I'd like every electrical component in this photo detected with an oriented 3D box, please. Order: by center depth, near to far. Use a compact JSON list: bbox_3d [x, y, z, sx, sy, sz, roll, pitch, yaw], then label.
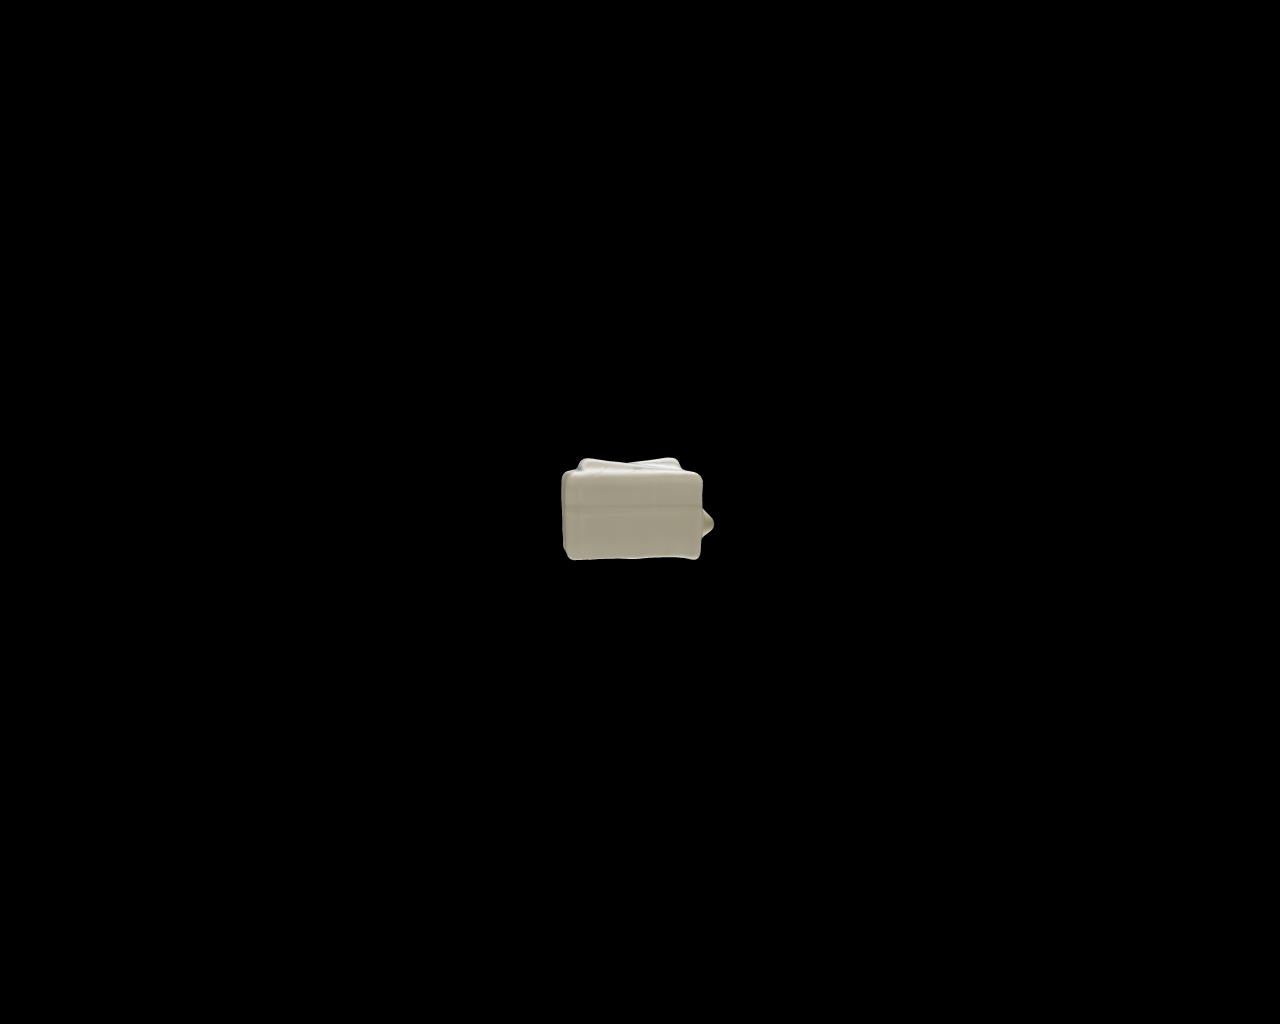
[{"bbox_3d":[0.001,-0.003,0.650,0.096,0.061,0.062,0,4,-7],"label":"electrical component"}]
